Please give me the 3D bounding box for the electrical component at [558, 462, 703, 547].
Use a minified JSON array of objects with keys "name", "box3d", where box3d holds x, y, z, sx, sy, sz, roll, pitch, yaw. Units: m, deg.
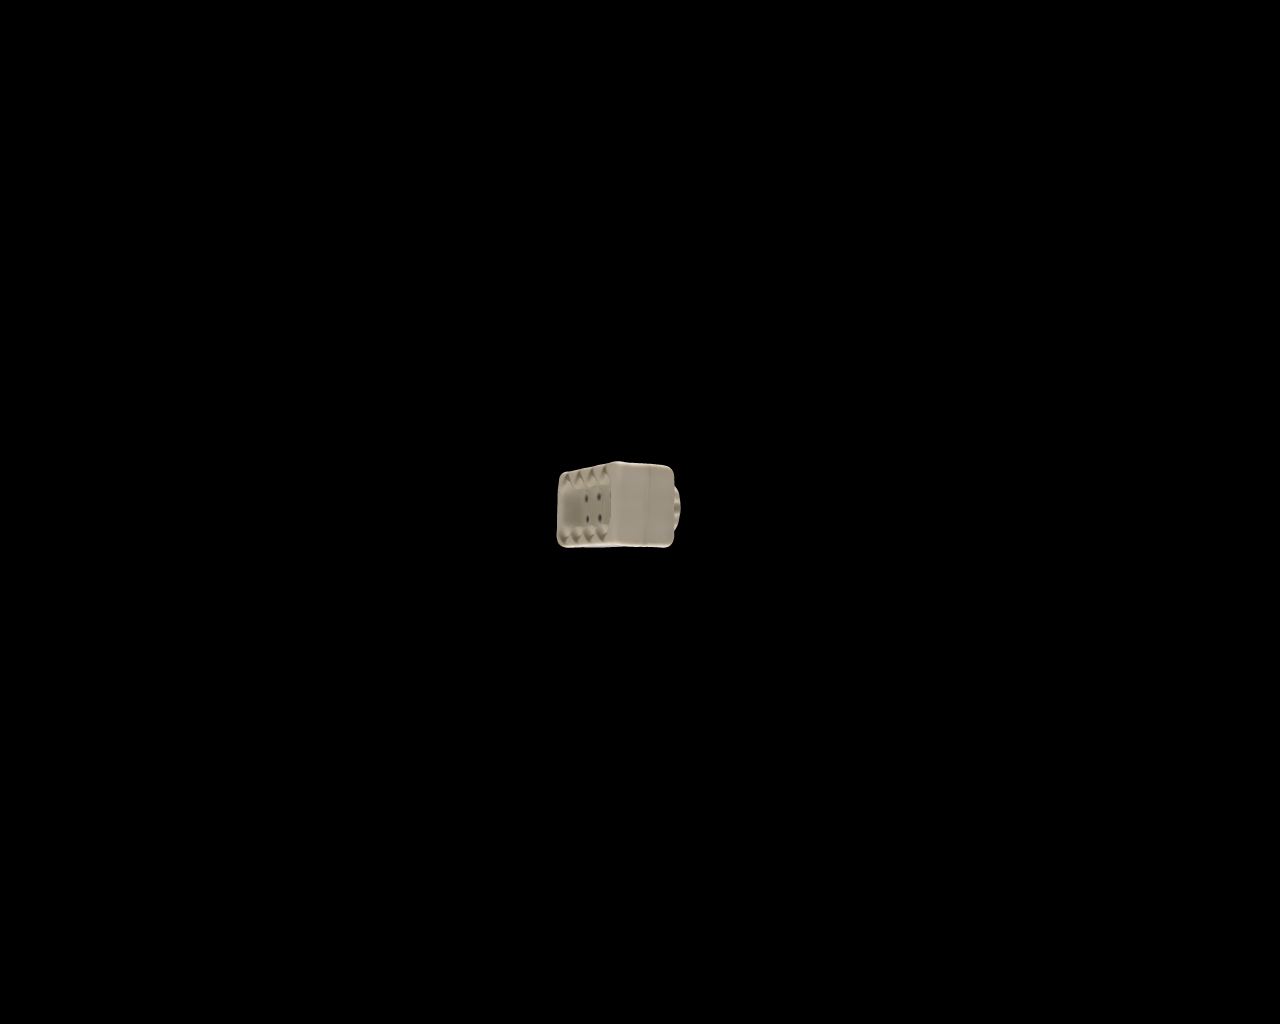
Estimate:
[{"name":"electrical component","box3d":[0.001,-0.003,0.650,0.076,0.047,0.083,1,-2,-28]}]
